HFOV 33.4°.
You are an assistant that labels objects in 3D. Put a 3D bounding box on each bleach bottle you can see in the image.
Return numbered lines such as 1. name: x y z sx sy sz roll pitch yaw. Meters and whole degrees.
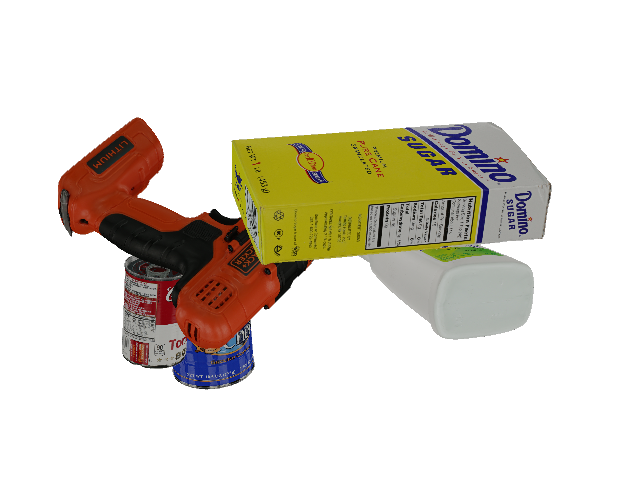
1. bleach bottle: 0.091 0.020 1.006 0.102 0.068 0.251 -4 16 -24

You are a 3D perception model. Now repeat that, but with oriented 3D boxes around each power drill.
1. power drill: -0.091 -0.022 0.820 0.188 0.057 0.184 29 52 21

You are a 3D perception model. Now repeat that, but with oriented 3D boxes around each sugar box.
1. sugar box: 0.040 -0.032 0.650 0.176 0.048 0.093 -8 33 -12

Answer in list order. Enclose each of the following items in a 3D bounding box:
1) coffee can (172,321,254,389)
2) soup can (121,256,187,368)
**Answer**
1. coffee can: -0.135 0.094 1.294 0.103 0.140 0.103 -2 24 1
2. soup can: -0.168 0.071 1.088 0.068 0.102 0.068 5 21 -2
